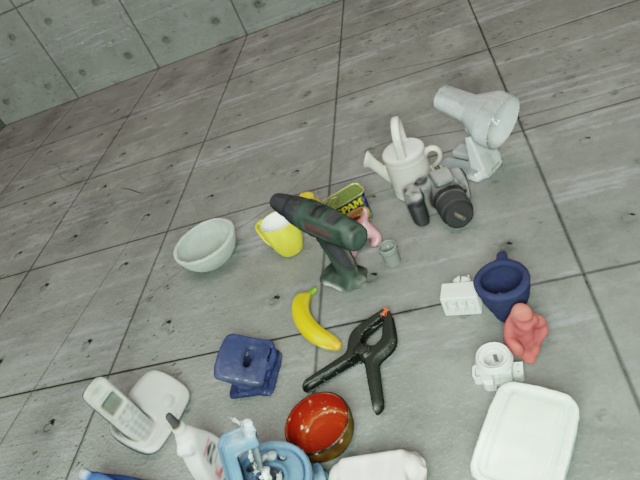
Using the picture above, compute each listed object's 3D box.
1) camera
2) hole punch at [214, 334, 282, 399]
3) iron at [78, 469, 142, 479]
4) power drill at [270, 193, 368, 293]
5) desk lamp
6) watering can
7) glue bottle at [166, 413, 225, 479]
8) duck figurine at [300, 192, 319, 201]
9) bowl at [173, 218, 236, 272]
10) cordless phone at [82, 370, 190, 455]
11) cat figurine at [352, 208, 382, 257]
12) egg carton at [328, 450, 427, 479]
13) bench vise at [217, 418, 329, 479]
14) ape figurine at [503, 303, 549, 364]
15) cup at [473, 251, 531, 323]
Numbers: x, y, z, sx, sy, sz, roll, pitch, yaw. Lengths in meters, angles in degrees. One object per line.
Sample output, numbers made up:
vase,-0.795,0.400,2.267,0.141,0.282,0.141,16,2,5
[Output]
camera,0.258,-0.087,1.221,0.143,0.101,0.136,-22,37,6
hole punch,-0.133,0.231,1.076,0.101,0.091,0.108,-11,39,20
iron,-0.317,0.418,0.915,0.257,0.142,0.119,7,48,37
power drill,0.011,0.004,1.167,0.228,0.209,0.076,15,53,42
desk lamp,0.338,-0.238,1.261,0.118,0.214,0.202,-42,39,-20
watering can,0.186,-0.189,1.309,0.173,0.194,0.100,-24,36,3
glue bottle,-0.202,0.332,0.925,0.037,0.173,0.078,-16,38,14
duck figurine,-0.024,-0.081,1.395,0.078,0.086,0.104,-44,40,-22
bowl,-0.274,0.025,1.426,0.167,0.075,0.167,-16,37,13
cordless phone,-0.336,0.289,1.048,0.093,0.185,0.148,-1,43,30
cat figurine,0.059,-0.023,1.248,0.128,0.118,0.067,-30,36,-5
egg carton,0.082,0.359,0.809,0.150,0.070,0.107,-15,38,15
bench vise,-0.104,0.351,0.803,0.208,0.220,0.121,-39,38,-17
ape figurine,0.324,0.139,0.913,0.078,0.092,0.076,-26,36,1
cup,0.316,0.086,0.979,0.091,0.095,0.118,-8,40,23
